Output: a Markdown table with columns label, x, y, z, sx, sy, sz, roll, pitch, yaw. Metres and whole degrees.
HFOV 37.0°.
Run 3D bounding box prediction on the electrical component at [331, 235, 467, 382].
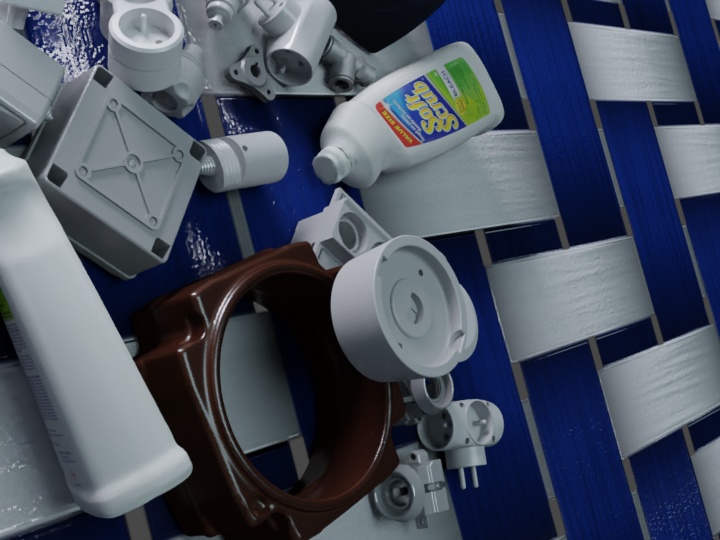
| label | x | y | z | sx | sy | sz | roll | pitch | yaw |
| --- | --- | --- | --- | --- | --- | --- | --- | --- | --- |
| electrical component | 0.025 | 0.033 | 0.813 | 0.108 | 0.060 | 0.108 | 21 | 61 | -43 |

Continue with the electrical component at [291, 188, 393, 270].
| label | x | y | z | sx | sy | sz | roll | pitch | yaw |
| --- | --- | --- | --- | --- | --- | --- | --- | --- | --- |
| electrical component | 0.000 | 0.000 | 0.926 | 0.121 | 0.063 | 0.078 | 43 | 48 | -30 |

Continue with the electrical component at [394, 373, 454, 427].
| label | x | y | z | sx | sy | sz | roll | pitch | yaw |
| --- | --- | --- | --- | --- | --- | --- | --- | --- | --- |
| electrical component | 0.048 | 0.106 | 0.947 | 0.066 | 0.055 | 0.048 | 60 | 42 | -14 |

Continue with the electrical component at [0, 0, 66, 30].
| label | x | y | z | sx | sy | sz | roll | pitch | yaw |
| --- | --- | --- | --- | --- | --- | --- | --- | --- | --- |
| electrical component | -0.241 | -0.186 | 0.724 | 0.047 | 0.083 | 0.075 | 2 | 113 | -48 |

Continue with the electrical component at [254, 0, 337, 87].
| label | x | y | z | sx | sy | sz | roll | pitch | yaw |
| --- | --- | --- | --- | --- | --- | --- | --- | --- | --- |
| electrical component | -0.063 | -0.216 | 0.949 | 0.079 | 0.044 | 0.077 | 42 | 48 | -30 |

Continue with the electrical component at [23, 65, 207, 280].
| label | x | y | z | sx | sy | sz | roll | pitch | yaw |
| --- | --- | --- | --- | --- | --- | --- | --- | --- | --- |
| electrical component | -0.176 | -0.067 | 0.759 | 0.109 | 0.056 | 0.108 | 38 | 50 | -33 |

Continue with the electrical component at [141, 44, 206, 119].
| label | x | y | z | sx | sy | sz | roll | pitch | yaw |
| --- | --- | --- | --- | --- | --- | --- | --- | --- | --- |
| electrical component | -0.141 | -0.151 | 0.840 | 0.043 | 0.043 | 0.062 | 45 | 46 | -28 |

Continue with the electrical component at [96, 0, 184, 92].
| label | x | y | z | sx | sy | sz | roll | pitch | yaw |
| --- | --- | --- | --- | --- | --- | --- | --- | --- | --- |
| electrical component | -0.168 | -0.182 | 0.802 | 0.052 | 0.073 | 0.138 | -6 | 54 | -19 |

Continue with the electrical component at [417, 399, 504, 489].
| label | x | y | z | sx | sy | sz | roll | pitch | yaw |
| --- | --- | --- | --- | --- | --- | --- | --- | --- | --- |
| electrical component | 0.096 | 0.161 | 0.989 | 0.077 | 0.044 | 0.079 | 6 | 72 | -47 |

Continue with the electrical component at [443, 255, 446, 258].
| label | x | y | z | sx | sy | sz | roll | pitch | yaw |
| --- | --- | --- | --- | --- | --- | --- | --- | --- | --- |
| electrical component | 0.053 | -0.010 | 1.012 | 0.061 | 0.035 | 0.035 | 29 | 56 | -36 |

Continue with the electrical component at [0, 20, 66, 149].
| label | x | y | z | sx | sy | sz | roll | pitch | yaw |
| --- | --- | --- | --- | --- | --- | --- | --- | --- | --- |
| electrical component | -0.243 | -0.119 | 0.699 | 0.096 | 0.062 | 0.061 | 37 | 51 | -34 |

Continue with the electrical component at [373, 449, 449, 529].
| label | x | y | z | sx | sy | sz | roll | pitch | yaw |
| --- | --- | --- | --- | --- | --- | --- | --- | --- | --- |
| electrical component | 0.043 | 0.189 | 0.920 | 0.055 | 0.048 | 0.066 | 5 | 73 | -55 |

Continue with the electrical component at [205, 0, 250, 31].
| label | x | y | z | sx | sy | sz | roll | pitch | yaw |
| --- | --- | --- | --- | --- | --- | --- | --- | --- | --- |
| electrical component | -0.112 | -0.234 | 0.905 | 0.040 | 0.040 | 0.078 | 37 | 51 | -34 |

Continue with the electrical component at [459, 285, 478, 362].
| label | x | y | z | sx | sy | sz | roll | pitch | yaw |
| --- | --- | --- | --- | --- | --- | --- | --- | --- | --- |
| electrical component | 0.068 | 0.049 | 0.994 | 0.080 | 0.051 | 0.080 | 20 | 62 | -43 |

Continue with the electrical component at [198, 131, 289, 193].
| label | x | y | z | sx | sy | sz | roll | pitch | yaw |
| --- | --- | --- | --- | --- | --- | --- | --- | --- | --- |
| electrical component | -0.100 | -0.086 | 0.861 | 0.081 | 0.043 | 0.043 | -17 | 89 | -50 |
